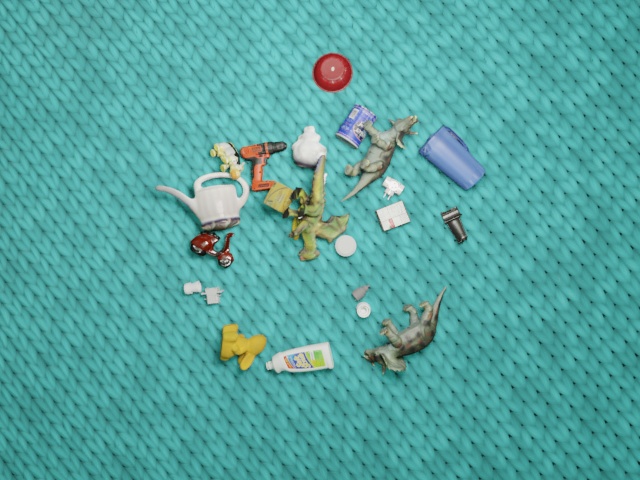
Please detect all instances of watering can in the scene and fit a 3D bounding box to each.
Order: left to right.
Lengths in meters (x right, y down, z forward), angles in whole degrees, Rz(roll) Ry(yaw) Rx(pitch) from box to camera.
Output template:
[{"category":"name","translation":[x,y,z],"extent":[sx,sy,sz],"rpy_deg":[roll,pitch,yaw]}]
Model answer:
[{"category":"watering can","translation":[-0.438,-0.141,1.975],"extent":[0.349,0.103,0.225],"rpy_deg":[-10,85,-14]}]

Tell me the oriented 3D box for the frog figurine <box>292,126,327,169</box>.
[{"category":"frog figurine","translation":[-0.037,-0.356,1.973],"extent":[0.138,0.123,0.158],"rpy_deg":[14,101,22]}]

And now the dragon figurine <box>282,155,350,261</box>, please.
[{"category":"dragon figurine","translation":[0.006,-0.098,1.947],"extent":[0.241,0.124,0.407],"rpy_deg":[21,102,-34]}]
